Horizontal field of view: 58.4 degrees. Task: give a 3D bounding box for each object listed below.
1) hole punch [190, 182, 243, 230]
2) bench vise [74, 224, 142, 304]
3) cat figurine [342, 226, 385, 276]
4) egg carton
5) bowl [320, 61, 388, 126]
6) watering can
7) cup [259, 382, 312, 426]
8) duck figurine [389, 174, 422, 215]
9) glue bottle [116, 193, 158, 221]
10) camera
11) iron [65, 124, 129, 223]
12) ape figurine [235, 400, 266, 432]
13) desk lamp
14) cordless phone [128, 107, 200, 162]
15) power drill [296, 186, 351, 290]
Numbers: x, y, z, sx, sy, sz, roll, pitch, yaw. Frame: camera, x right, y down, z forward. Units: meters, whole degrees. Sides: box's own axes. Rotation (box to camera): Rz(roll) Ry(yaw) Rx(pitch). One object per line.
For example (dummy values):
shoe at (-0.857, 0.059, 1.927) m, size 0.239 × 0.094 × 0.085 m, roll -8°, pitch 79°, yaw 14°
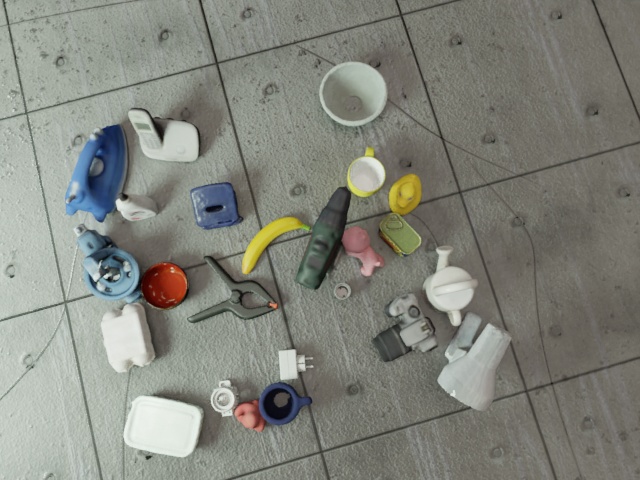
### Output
hole punch at (-0.248, -0.080, 1.373) m, size 0.108 × 0.091 × 0.101 m, roll -10°, pitch 80°, yaw -2°
bench vise at (-0.501, 0.055, 1.284) m, size 0.207 × 0.220 × 0.121 m, roll 33°, pitch 82°, yaw 6°
cat figurine at (0.099, 0.018, 1.342) m, size 0.067 × 0.118 × 0.128 m, roll -41°, pitch 82°, yaw -6°
egg carton at (-0.445, 0.227, 1.330) m, size 0.107 × 0.069 × 0.150 m, roll -17°, pitch 81°, yaw -3°
bowl at (0.082, -0.353, 1.428) m, size 0.167 × 0.075 × 0.167 m, roll 0°, pitch 80°, yaw 0°
watering can at (0.291, 0.103, 1.289) m, size 0.101 × 0.194 × 0.173 m, roll -31°, pitch 81°, yaw -5°
cup at (-0.075, 0.364, 1.294) m, size 0.117 × 0.095 × 0.092 m, roll -6°, pitch 80°, yaw -1°
duck figurine at (0.210, -0.117, 1.382) m, size 0.077 × 0.086 × 0.105 m, roll 26°, pitch 81°, yaw 5°
glue bottle at (-0.436, -0.083, 1.332) m, size 0.078 × 0.173 × 0.037 m, roll -18°, pitch 80°, yaw -3°
camera at (0.185, 0.210, 1.318) m, size 0.137 × 0.101 × 0.143 m, roll -28°, pitch 81°, yaw -5°
iron at (-0.537, -0.181, 1.364) m, size 0.118 × 0.141 × 0.258 m, roll 13°, pitch 80°, yaw 2°
ape figurine at (-0.153, 0.399, 1.289) m, size 0.076 × 0.092 × 0.078 m, roll -34°, pitch 82°, yaw -5°
desk lamp at (0.340, 0.258, 1.252) m, size 0.118 × 0.213 × 0.203 m, roll 28°, pitch 81°, yaw 5°
cordless phone at (-0.367, -0.256, 1.355) m, size 0.147 × 0.185 × 0.094 m, roll 3°, pitch 80°, yaw 1°
power drill at (0.012, 0.005, 1.299) m, size 0.075 × 0.208 × 0.230 m, roll 21°, pitch 81°, yaw 4°
